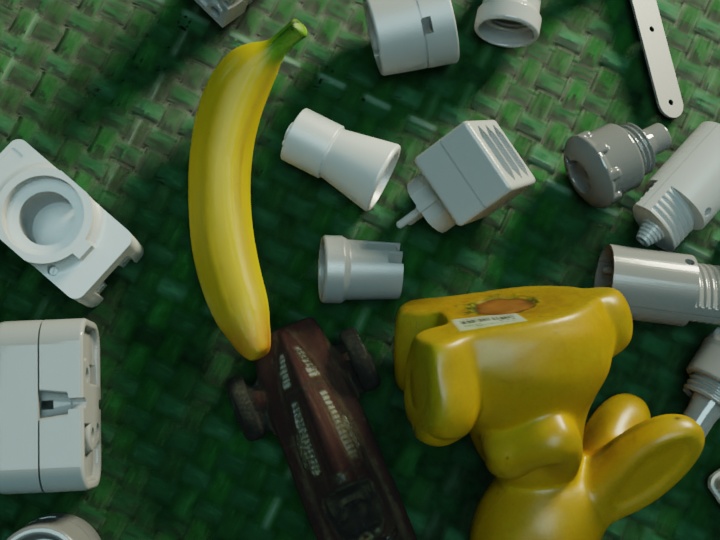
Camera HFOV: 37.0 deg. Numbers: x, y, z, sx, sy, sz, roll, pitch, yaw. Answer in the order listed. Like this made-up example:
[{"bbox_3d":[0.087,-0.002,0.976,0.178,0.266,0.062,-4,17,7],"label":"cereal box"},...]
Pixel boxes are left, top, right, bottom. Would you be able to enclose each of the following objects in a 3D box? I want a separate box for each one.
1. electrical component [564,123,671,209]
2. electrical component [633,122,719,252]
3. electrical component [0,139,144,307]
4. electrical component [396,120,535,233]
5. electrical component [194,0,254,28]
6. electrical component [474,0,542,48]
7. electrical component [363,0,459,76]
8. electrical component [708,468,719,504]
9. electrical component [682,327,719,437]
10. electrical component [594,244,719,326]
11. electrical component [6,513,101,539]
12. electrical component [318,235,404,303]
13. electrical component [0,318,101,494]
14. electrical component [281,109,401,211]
[{"bbox_3d":[0.159,-0.069,0.652,0.062,0.048,0.048,-26,84,-13],"label":"electrical component"},{"bbox_3d":[0.197,-0.046,0.650,0.043,0.043,0.081,43,82,3],"label":"electrical component"},{"bbox_3d":[-0.177,-0.026,0.621,0.089,0.055,0.050,41,82,3],"label":"electrical component"},{"bbox_3d":[0.054,-0.048,0.636,0.077,0.066,0.047,-36,85,22],"label":"electrical component"},{"bbox_3d":[-0.072,-0.185,0.649,0.048,0.066,0.055,45,63,4],"label":"electrical component"},{"bbox_3d":[0.094,-0.167,0.665,0.040,0.040,0.046,12,76,-1],"label":"electrical component"},{"bbox_3d":[0.030,-0.147,0.651,0.047,0.055,0.055,-14,83,-1],"label":"electrical component"},{"bbox_3d":[0.280,0.137,0.622,0.109,0.056,0.108,-33,85,-7],"label":"electrical component"},{"bbox_3d":[0.212,0.069,0.635,0.043,0.043,0.062,35,83,2],"label":"electrical component"},{"bbox_3d":[0.185,0.011,0.642,0.081,0.043,0.043,8,82,-2],"label":"electrical component"},{"bbox_3d":[-0.174,0.165,0.598,0.055,0.047,0.055,0,82,-3],"label":"electrical component"},{"bbox_3d":[0.000,0.000,0.636,0.046,0.040,0.040,1,82,-8],"label":"electrical component"},{"bbox_3d":[-0.181,0.077,0.607,0.059,0.053,0.095,-2,82,-3],"label":"electrical component"},{"bbox_3d":[-0.014,-0.069,0.644,0.065,0.044,0.044,27,81,6],"label":"electrical component"}]
